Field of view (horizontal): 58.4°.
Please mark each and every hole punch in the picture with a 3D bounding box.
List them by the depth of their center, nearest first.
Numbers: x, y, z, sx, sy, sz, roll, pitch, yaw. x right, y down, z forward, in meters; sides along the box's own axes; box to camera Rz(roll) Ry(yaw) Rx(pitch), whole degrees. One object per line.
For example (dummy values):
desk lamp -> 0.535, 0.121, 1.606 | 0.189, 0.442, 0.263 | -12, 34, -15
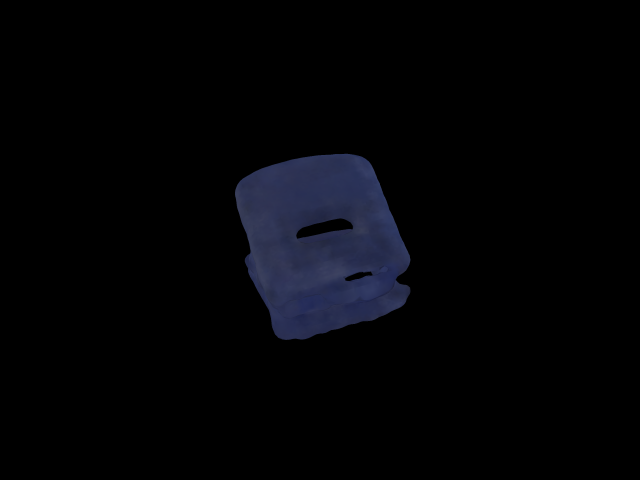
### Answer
hole punch -> 0.004, 0.001, 0.400 | 0.109, 0.091, 0.101 | -14, 42, -16
